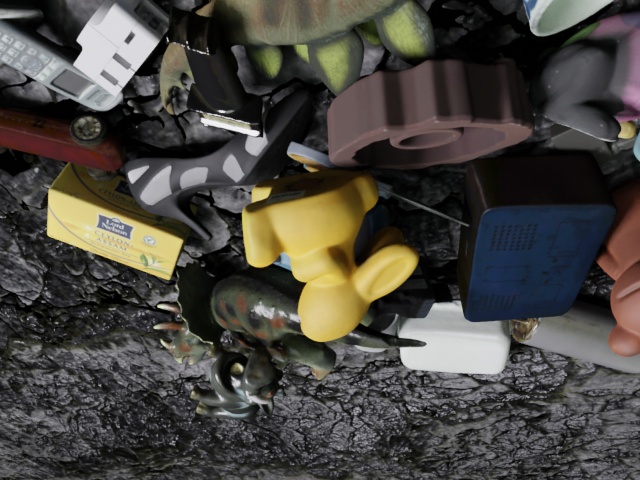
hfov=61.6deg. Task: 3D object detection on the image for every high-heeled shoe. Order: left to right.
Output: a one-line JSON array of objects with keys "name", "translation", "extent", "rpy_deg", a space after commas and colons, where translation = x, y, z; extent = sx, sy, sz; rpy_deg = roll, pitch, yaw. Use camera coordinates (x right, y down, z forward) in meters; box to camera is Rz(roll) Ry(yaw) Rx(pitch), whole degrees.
[{"name": "high-heeled shoe", "translation": [-0.122, -0.108, 0.604], "extent": [0.145, 0.086, 0.248], "rpy_deg": [46, 115, 7]}]

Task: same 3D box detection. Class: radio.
[{"name": "radio", "translation": [0.228, 0.007, 0.600], "extent": [0.131, 0.073, 0.229], "rpy_deg": [-4, 144, 7]}]

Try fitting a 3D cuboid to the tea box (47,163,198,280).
[{"name": "tea box", "translation": [-0.257, -0.025, 0.701], "extent": [0.170, 0.068, 0.098], "rpy_deg": [22, 137, -9]}]

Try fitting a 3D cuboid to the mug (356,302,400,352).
[{"name": "mug", "translation": [0.063, 0.122, 0.780], "extent": [0.110, 0.081, 0.107], "rpy_deg": [-3, 145, 8]}]

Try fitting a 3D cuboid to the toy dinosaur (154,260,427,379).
[{"name": "toy dinosaur", "translation": [-0.070, 0.088, 0.688], "extent": [0.192, 0.131, 0.405], "rpy_deg": [29, 151, -30]}]

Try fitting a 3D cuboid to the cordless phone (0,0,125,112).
[{"name": "cordless phone", "translation": [-0.311, -0.177, 0.554], "extent": [0.147, 0.089, 0.184], "rpy_deg": [-24, 144, 32]}]

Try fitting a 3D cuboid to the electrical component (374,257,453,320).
[{"name": "electrical component", "translation": [0.122, 0.063, 0.703], "extent": [0.119, 0.075, 0.047], "rpy_deg": [1, 139, -10]}]

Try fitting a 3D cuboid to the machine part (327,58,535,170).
[{"name": "machine part", "translation": [0.093, -0.106, 0.481], "extent": [0.179, 0.056, 0.179], "rpy_deg": [-6, 175, -1]}]

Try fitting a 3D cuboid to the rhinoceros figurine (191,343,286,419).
[{"name": "rhinoceros figurine", "translation": [-0.099, 0.185, 0.678], "extent": [0.112, 0.073, 0.190], "rpy_deg": [23, 147, -1]}]

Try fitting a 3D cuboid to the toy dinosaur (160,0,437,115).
[{"name": "toy dinosaur", "translation": [-0.004, -0.209, 0.425], "extent": [0.472, 0.105, 0.198], "rpy_deg": [-7, 139, 35]}]

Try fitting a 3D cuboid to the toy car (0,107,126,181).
[{"name": "toy car", "translation": [-0.325, -0.124, 0.622], "extent": [0.202, 0.053, 0.089], "rpy_deg": [14, 158, 0]}]

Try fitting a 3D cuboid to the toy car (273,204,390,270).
[{"name": "toy car", "translation": [-0.001, -0.002, 0.644], "extent": [0.162, 0.109, 0.103], "rpy_deg": [9, 171, 4]}]

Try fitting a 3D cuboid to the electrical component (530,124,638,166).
[{"name": "electrical component", "translation": [0.265, -0.096, 0.542], "extent": [0.094, 0.021, 0.063], "rpy_deg": [-25, 127, 32]}]

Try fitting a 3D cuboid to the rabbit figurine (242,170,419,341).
[{"name": "rabbit figurine", "translation": [0.012, 0.019, 0.546], "extent": [0.162, 0.122, 0.173], "rpy_deg": [-11, 107, -4]}]

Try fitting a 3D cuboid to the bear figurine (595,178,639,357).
[{"name": "bear figurine", "translation": [0.346, 0.028, 0.530], "extent": [0.132, 0.196, 0.120], "rpy_deg": [21, 134, -11]}]

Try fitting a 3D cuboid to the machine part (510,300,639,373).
[{"name": "machine part", "translation": [0.349, 0.120, 0.716], "extent": [0.243, 0.079, 0.079], "rpy_deg": [15, 137, -5]}]

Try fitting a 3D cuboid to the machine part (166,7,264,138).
[{"name": "machine part", "translation": [-0.093, -0.140, 0.478], "extent": [0.084, 0.039, 0.138], "rpy_deg": [20, 160, 17]}]

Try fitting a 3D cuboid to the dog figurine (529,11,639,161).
[{"name": "dog figurine", "translation": [0.289, -0.166, 0.402], "extent": [0.192, 0.108, 0.219], "rpy_deg": [41, 119, 31]}]
